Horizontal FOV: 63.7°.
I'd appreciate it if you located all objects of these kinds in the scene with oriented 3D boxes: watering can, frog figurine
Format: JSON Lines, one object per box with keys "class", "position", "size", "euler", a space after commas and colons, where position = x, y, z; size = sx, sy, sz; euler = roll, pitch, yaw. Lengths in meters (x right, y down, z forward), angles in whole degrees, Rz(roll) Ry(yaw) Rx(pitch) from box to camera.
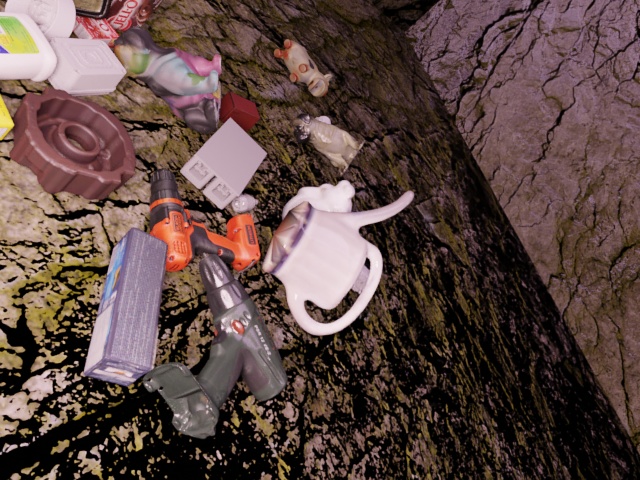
{"class": "watering can", "position": [0.032, 0.004, 0.983], "size": [0.223, 0.103, 0.352], "euler": [34, 73, -13]}
{"class": "frog figurine", "position": [0.003, -0.054, 1.066], "size": [0.122, 0.157, 0.140], "euler": [12, 50, -46]}
